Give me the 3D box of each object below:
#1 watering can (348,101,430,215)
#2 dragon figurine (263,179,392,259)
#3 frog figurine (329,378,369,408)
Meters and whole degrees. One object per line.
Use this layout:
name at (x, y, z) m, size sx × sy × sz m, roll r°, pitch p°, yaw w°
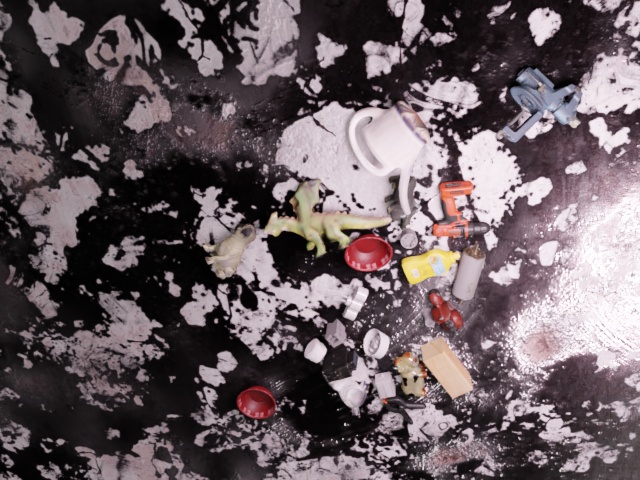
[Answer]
watering can at (0.235, -0.266, 1.551) m, size 0.222 × 0.105 × 0.348 m, roll -37°, pitch 87°, yaw 23°
dragon figurine at (0.005, -0.085, 1.693) m, size 0.408 × 0.124 × 0.240 m, roll -23°, pitch 103°, yaw 15°
frog figurine at (0.098, 0.573, 1.980) m, size 0.159 × 0.138 × 0.121 m, roll 13°, pitch 101°, yaw -1°
